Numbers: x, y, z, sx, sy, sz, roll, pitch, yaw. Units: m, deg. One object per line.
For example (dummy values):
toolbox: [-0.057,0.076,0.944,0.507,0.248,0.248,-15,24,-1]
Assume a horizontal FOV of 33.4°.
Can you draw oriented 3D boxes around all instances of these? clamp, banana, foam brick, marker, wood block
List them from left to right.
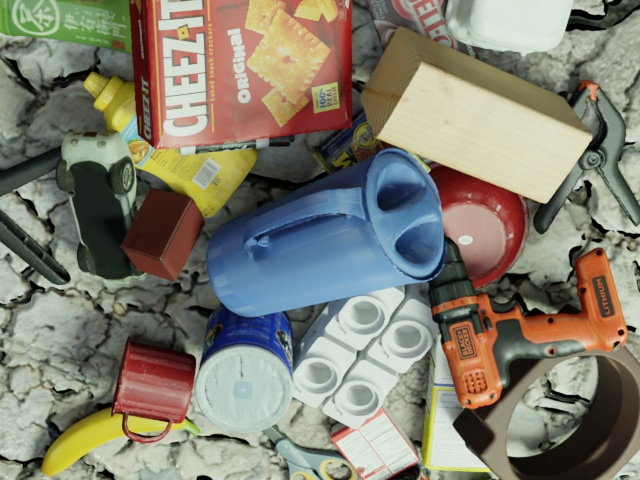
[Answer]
clamp: [-0.358,-0.049,1.161,0.210,0.036,0.165,16,109,-6]
banana: [-0.246,0.230,1.263,0.198,0.037,0.069,-15,108,5]
foam brick: [-0.165,-0.006,1.125,0.053,0.051,0.078,17,67,21]
marker: [-0.086,-0.102,1.101,0.121,0.020,0.020,-6,111,-15]
wood block: [0.156,-0.124,1.078,0.205,0.091,0.090,18,120,-22]
clamp: [0.299,-0.085,1.152,0.120,0.039,0.171,2,110,-10]

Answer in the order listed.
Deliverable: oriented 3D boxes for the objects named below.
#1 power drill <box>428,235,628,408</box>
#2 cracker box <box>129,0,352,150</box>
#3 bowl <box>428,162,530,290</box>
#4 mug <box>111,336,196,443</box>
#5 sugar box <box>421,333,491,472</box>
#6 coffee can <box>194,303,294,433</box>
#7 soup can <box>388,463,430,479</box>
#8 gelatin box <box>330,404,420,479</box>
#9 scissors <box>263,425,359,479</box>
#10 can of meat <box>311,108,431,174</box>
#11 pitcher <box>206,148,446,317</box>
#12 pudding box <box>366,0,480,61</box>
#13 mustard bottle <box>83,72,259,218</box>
power drill: [0.209,0.066,1.103,0.188,0.057,0.184,-15,79,9]
cracker box: [-0.074,-0.184,1.057,0.213,0.072,0.164,-9,112,-23]
bowl: [0.155,-0.007,1.170,0.162,0.055,0.162,0,110,-1]
mug: [-0.189,0.173,1.206,0.081,0.117,0.093,13,148,-11]
sugar box: [0.172,0.183,1.245,0.093,0.048,0.176,3,107,-4]
coffee can: [-0.080,0.133,1.173,0.103,0.140,0.103,0,110,-1]
soup can: [0.120,0.327,1.285,0.068,0.068,0.102,-33,108,11]
gelatin box: [0.066,0.244,1.274,0.073,0.030,0.089,-33,107,10]
scissors: [-0.023,0.244,1.281,0.096,0.016,0.201,-22,109,6]
can of meat: [0.056,-0.085,1.140,0.084,0.057,0.102,-40,106,11]
pitcher: [-0.007,0.001,1.085,0.243,0.144,0.149,-19,116,37]
pudding box: [0.106,-0.217,1.101,0.090,0.039,0.113,-21,110,6]
mustard bottle: [-0.166,-0.113,1.127,0.191,0.058,0.096,36,110,-13]
